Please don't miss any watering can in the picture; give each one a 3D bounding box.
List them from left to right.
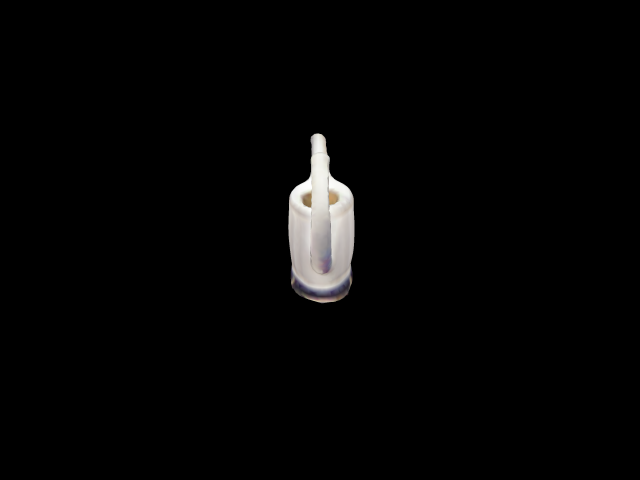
[{"bbox_3d":[0.003,-0.043,0.850,0.104,0.220,0.354,0,25,0],"label":"watering can"}]
